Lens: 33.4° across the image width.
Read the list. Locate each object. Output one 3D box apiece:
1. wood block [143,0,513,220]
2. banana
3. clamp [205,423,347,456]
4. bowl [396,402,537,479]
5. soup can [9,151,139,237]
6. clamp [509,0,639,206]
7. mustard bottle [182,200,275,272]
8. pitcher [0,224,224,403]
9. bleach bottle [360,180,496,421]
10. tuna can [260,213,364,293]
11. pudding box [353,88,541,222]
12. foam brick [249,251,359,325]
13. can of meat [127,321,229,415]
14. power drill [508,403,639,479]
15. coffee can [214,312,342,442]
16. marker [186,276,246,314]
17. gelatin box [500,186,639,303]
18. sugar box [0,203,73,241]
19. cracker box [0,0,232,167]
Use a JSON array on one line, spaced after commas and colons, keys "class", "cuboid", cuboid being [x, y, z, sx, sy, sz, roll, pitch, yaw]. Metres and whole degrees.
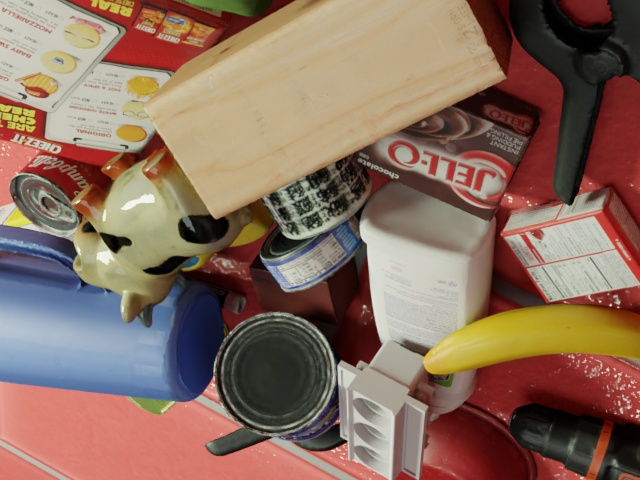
[{"class": "wood block", "cuboid": [0.007, -0.106, 0.667, 0.206, 0.090, 0.090, -24, 109, 23]}, {"class": "banana", "cuboid": [0.178, 0.078, 0.800, 0.198, 0.037, 0.070, 2, 121, 2]}, {"class": "clamp", "cuboid": [-0.027, 0.151, 1.037, 0.171, 0.120, 0.039, -1, 174, 10]}, {"class": "bowl", "cuboid": [0.121, 0.221, 1.020, 0.162, 0.055, 0.162, 19, 140, 17]}, {"class": "soup can", "cuboid": [-0.206, -0.061, 0.911, 0.068, 0.102, 0.068, 19, 139, 17]}, {"class": "clamp", "cuboid": [0.185, -0.112, 0.641, 0.165, 0.036, 0.210, -6, 127, 38]}, {"class": "mustard bottle", "cuboid": [-0.124, -0.020, 0.932, 0.096, 0.058, 0.192, 46, 140, -16]}, {"class": "pitcher", "cuboid": [-0.218, 0.071, 0.974, 0.243, 0.145, 0.149, 6, 174, 20]}, {"class": "bleach bottle", "cuboid": [0.085, 0.067, 0.879, 0.103, 0.068, 0.251, 19, 142, 18]}, {"class": "tuna can", "cuboid": [-0.006, 0.001, 0.851, 0.086, 0.086, 0.033, -17, 118, 44]}, {"class": "pudding box", "cuboid": [0.087, -0.072, 0.748, 0.113, 0.039, 0.090, 26, 141, 9]}, {"class": "foam brick", "cuboid": [-0.012, 0.031, 0.915, 0.078, 0.051, 0.053, 11, 135, 25]}, {"class": "can of meat", "cuboid": [-0.147, 0.121, 1.076, 0.057, 0.083, 0.102, 38, 141, -7]}, {"class": "power drill", "cuboid": [0.246, 0.228, 0.939, 0.184, 0.057, 0.188, 19, 139, 17]}, {"class": "coffee can", "cuboid": [-0.030, 0.123, 0.938, 0.103, 0.103, 0.140, 25, 171, 10]}, {"class": "marker", "cuboid": [-0.128, 0.044, 1.034, 0.121, 0.020, 0.020, 18, 139, 18]}, {"class": "gelatin box", "cuboid": [0.186, 0.005, 0.769, 0.089, 0.030, 0.073, -15, 123, 44]}, {"class": "sugar box", "cuboid": [-0.260, -0.001, 1.056, 0.177, 0.048, 0.093, -8, 129, 43]}, {"class": "cracker box", "cuboid": [-0.180, -0.147, 0.784, 0.164, 0.072, 0.214, 15, 148, -24]}]
